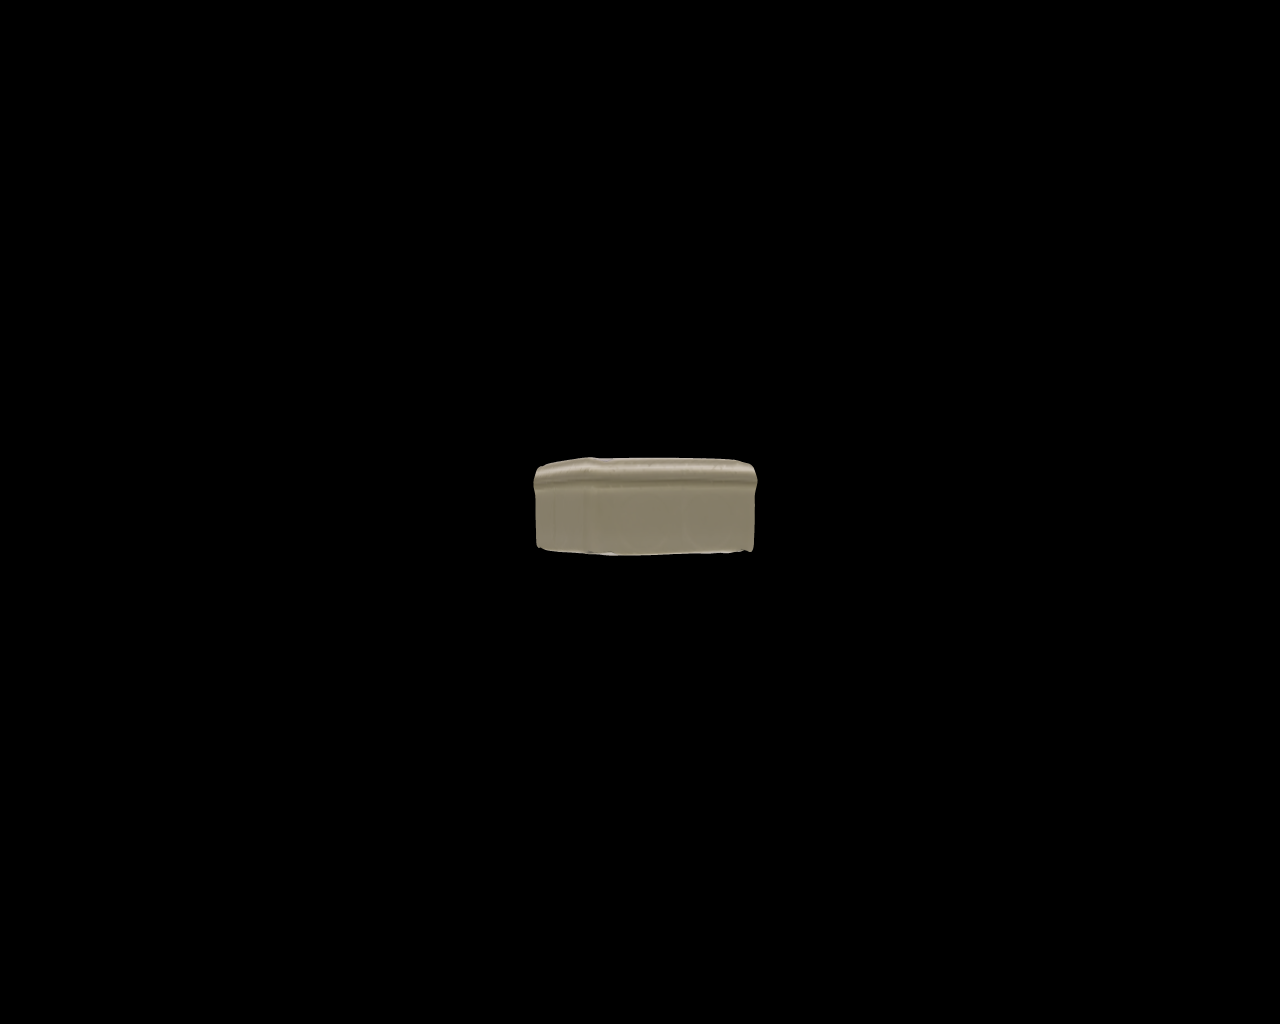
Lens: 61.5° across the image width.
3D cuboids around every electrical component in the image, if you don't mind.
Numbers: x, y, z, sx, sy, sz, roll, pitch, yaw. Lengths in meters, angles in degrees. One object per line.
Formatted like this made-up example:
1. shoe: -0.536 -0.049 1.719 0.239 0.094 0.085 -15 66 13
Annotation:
1. electrical component: 0.001 -0.003 0.650 0.109 0.056 0.108 0 0 -24
